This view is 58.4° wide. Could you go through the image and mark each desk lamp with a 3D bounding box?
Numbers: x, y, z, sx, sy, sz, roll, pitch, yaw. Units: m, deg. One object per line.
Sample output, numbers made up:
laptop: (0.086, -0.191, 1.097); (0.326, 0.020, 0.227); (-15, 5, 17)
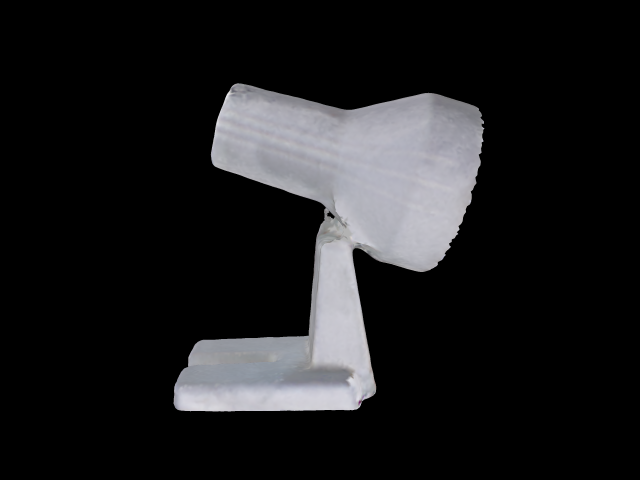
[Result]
desk lamp: (0.004, 0.001, 0.400); (0.203, 0.213, 0.118); (-1, 7, -4)
